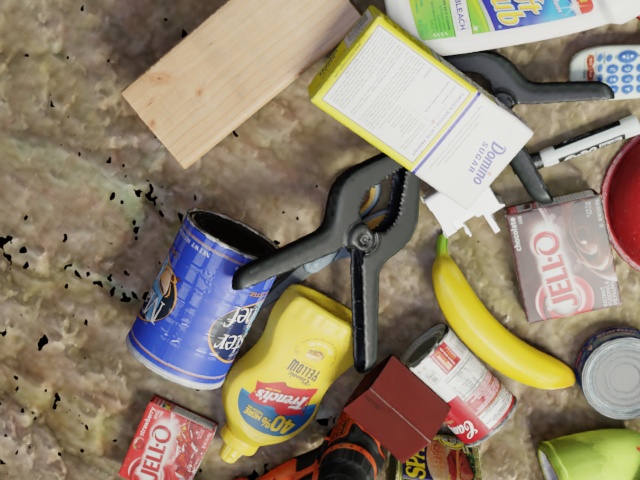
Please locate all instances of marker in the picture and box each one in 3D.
[{"bbox_3d":[0.237,-0.086,0.991,0.121,0.020,0.020,-20,100,8],"label":"marker"}]

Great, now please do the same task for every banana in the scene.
[{"bbox_3d":[0.167,0.084,1.012,0.198,0.037,0.069,48,64,-8],"label":"banana"}]

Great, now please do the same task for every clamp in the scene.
[{"bbox_3d":[0.167,-0.111,0.972,0.171,0.039,0.120,22,97,12],"label":"clamp"},{"bbox_3d":[0.023,-0.002,0.969,0.164,0.036,0.210,28,84,-27],"label":"clamp"}]

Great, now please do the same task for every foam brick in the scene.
[{"bbox_3d":[0.072,0.157,0.992,0.078,0.051,0.053,43,136,-1],"label":"foam brick"}]

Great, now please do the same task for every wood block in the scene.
[{"bbox_3d":[-0.065,-0.166,0.960,0.206,0.091,0.090,-38,97,11],"label":"wood block"}]

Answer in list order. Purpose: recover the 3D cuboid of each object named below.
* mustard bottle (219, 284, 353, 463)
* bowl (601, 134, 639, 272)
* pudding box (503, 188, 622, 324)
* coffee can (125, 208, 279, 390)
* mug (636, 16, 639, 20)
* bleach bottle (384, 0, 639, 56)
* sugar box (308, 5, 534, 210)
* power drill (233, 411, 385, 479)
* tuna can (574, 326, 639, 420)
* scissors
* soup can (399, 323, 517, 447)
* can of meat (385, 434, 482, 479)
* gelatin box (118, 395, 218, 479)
[{"bbox_3d":[-0.040,0.141,1.040,0.096,0.058,0.192,29,105,-25],"label":"mustard bottle"},{"bbox_3d":[0.344,-0.032,0.978,0.162,0.055,0.162,1,103,3],"label":"bowl"},{"bbox_3d":[0.227,0.016,1.005,0.090,0.039,0.113,-13,101,7],"label":"pudding box"},{"bbox_3d":[-0.108,0.055,1.005,0.103,0.102,0.140,27,103,-2],"label":"coffee can"},{"bbox_3d":[0.283,-0.234,0.911,0.093,0.117,0.082,24,111,-35],"label":"mug"},{"bbox_3d":[0.179,-0.219,0.894,0.251,0.068,0.102,-6,102,30],"label":"bleach bottle"},{"bbox_3d":[0.087,-0.112,0.919,0.176,0.048,0.093,33,109,-20],"label":"sugar box"},{"bbox_3d":[-0.024,0.242,1.010,0.188,0.184,0.057,-32,98,20],"label":"power drill"},{"bbox_3d":[0.291,0.129,1.028,0.086,0.033,0.086,1,102,4],"label":"tuna can"},{"bbox_3d":[-0.007,0.001,1.031,0.202,0.016,0.096,-21,98,8],"label":"scissors"},{"bbox_3d":[0.131,0.138,1.024,0.068,0.068,0.102,-42,96,11],"label":"soup can"},{"bbox_3d":[0.108,0.229,1.029,0.084,0.102,0.057,9,118,-1],"label":"can of meat"},{"bbox_3d":[-0.154,0.212,1.080,0.073,0.030,0.089,25,103,-1],"label":"gelatin box"}]
